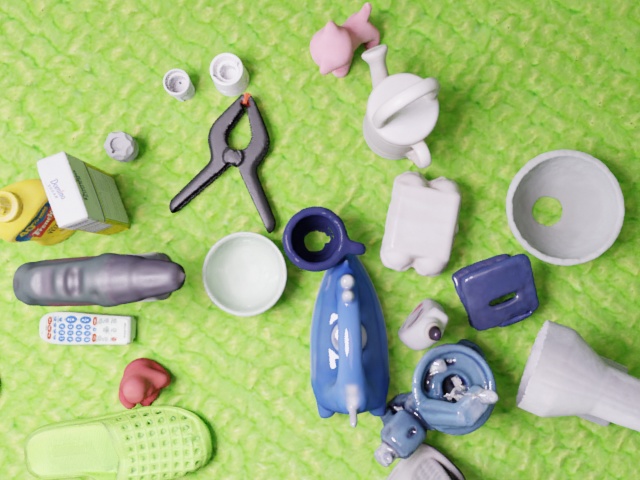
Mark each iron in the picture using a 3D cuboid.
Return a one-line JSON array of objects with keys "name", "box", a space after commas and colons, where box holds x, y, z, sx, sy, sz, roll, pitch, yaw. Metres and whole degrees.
[{"name": "iron", "box": [0.040, 0.130, 0.806, 0.118, 0.141, 0.258, -3, 87, 1]}]

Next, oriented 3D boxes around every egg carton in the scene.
[{"name": "egg carton", "box": [0.150, -0.023, 0.848, 0.107, 0.069, 0.150, 10, 88, 1]}]

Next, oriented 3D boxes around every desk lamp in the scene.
[{"name": "desk lamp", "box": [0.349, 0.188, 0.763, 0.203, 0.213, 0.118, 21, 88, 2]}]

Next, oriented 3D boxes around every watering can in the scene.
[{"name": "watering can", "box": [0.108, -0.184, 0.794, 0.173, 0.194, 0.101, 42, 89, 3]}]

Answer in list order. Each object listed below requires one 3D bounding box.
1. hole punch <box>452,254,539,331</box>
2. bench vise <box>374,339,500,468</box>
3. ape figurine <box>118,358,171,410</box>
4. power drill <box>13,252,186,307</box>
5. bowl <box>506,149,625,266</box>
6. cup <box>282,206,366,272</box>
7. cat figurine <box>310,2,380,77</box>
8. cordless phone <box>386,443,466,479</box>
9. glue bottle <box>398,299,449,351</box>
[{"name": "hole punch", "box": [0.260, 0.077, 0.831, 0.108, 0.091, 0.101, -22, 87, 0]}, {"name": "bench vise", "box": [0.166, 0.234, 0.761, 0.121, 0.219, 0.207, 27, 88, 2]}, {"name": "ape figurine", "box": [-0.261, 0.212, 0.832, 0.078, 0.092, 0.076, -13, 87, 0]}, {"name": "power drill", "box": [-0.274, 0.052, 0.781, 0.229, 0.208, 0.076, -4, 87, 1]}, {"name": "bowl", "box": [0.349, -0.045, 0.844, 0.167, 0.074, 0.167, 0, 87, 1]}, {"name": "cup", "box": [0.008, 0.003, 0.836, 0.117, 0.095, 0.092, 11, 88, 2]}, {"name": "cat figurine", "box": [0.032, -0.294, 0.838, 0.067, 0.117, 0.128, 44, 89, 3]}, {"name": "cordless phone", "box": [0.140, 0.370, 0.772, 0.094, 0.185, 0.148, 34, 88, 3]}, {"name": "glue bottle", "box": [0.148, 0.121, 0.789, 0.037, 0.173, 0.078, 35, 88, 3]}]
